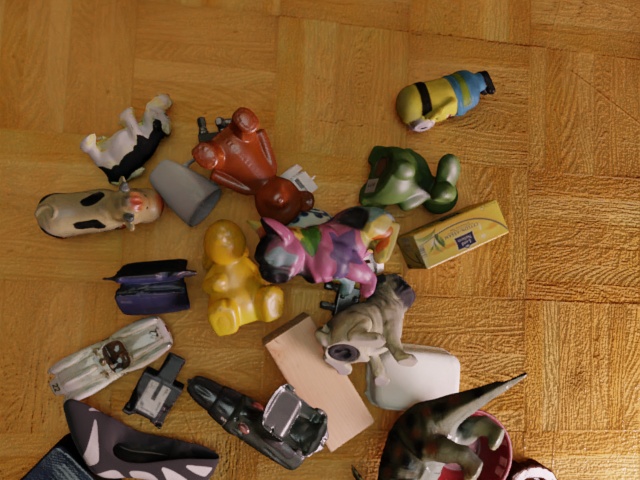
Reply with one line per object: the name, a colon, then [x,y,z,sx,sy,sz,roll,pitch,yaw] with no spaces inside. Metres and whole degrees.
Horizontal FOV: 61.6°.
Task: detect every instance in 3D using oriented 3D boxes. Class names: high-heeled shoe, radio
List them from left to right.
radio: [-0.374,0.436,0.851,0.131,0.073,0.229,-43,92,-8]
high-heeled shoe: [-0.281,0.319,0.860,0.145,0.086,0.248,-34,107,3]

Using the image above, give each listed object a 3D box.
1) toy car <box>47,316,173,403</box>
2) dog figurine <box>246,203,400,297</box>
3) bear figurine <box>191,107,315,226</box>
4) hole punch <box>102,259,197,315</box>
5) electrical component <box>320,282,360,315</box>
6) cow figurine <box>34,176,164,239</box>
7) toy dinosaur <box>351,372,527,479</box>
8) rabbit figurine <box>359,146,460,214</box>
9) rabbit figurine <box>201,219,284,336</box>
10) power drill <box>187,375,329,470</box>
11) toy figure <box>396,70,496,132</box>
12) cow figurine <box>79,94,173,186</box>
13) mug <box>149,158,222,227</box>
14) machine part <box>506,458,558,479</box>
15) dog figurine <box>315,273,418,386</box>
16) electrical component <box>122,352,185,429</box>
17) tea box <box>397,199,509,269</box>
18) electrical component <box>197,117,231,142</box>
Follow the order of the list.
toy car: [-0.342,0.193,0.877,0.202,0.056,0.073,-27,92,-11]
dog figurine: [-0.002,-0.003,0.845,0.219,0.108,0.191,29,79,-24]
bear figurine: [-0.099,-0.097,0.865,0.120,0.132,0.195,-39,96,-3]
hole punch: [-0.269,0.084,0.872,0.142,0.116,0.092,-1,95,-10]
electrical component: [0.048,0.109,0.966,0.094,0.021,0.063,15,84,-8]
cow figurine: [-0.349,-0.050,0.856,0.195,0.127,0.085,-7,91,-7]
toy dinosaur: [0.165,0.353,0.881,0.192,0.131,0.404,28,87,27]
rabbit figurine: [0.181,-0.103,0.950,0.170,0.159,0.121,18,74,-23]
rabbit figurine: [-0.138,0.043,0.871,0.122,0.162,0.173,-17,111,-9]
power drill: [-0.095,0.280,0.844,0.232,0.207,0.086,41,51,-11]
toy figure: [0.227,-0.263,0.990,0.180,0.082,0.089,-26,78,-5]
cow figurine: [-0.303,-0.169,0.900,0.167,0.068,0.098,-37,99,-6]
mug: [-0.225,-0.095,0.903,0.107,0.081,0.109,36,91,3]
machine part: [0.376,0.492,0.981,0.179,0.056,0.179,0,88,-9]
dog figurine: [0.076,0.121,0.898,0.172,0.121,0.191,33,39,-26]
electrical component: [-0.266,0.242,0.891,0.075,0.048,0.119,26,82,-7]
tea box: [0.235,-0.009,0.967,0.170,0.098,0.068,-22,91,-12]
electrical component: [-0.172,-0.166,0.933,0.078,0.045,0.102,-3,87,-11]
